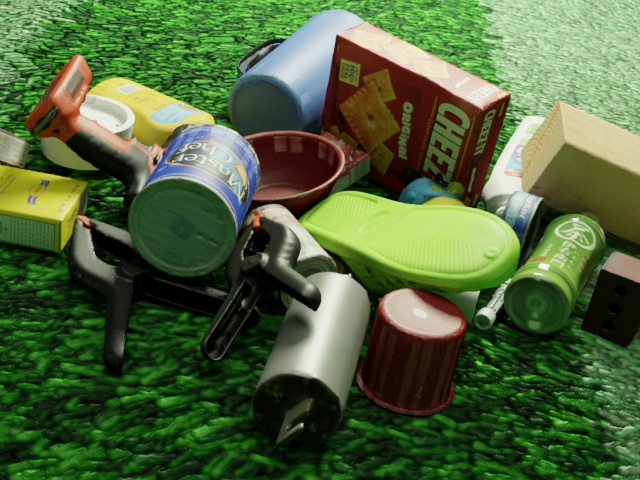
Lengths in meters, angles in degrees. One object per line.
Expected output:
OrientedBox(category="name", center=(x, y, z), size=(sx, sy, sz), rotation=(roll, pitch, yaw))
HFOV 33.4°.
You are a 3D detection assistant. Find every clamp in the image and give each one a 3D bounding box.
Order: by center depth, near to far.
OrientedBox(category="clamp", center=(-0.061, 0.040, 0.977), size=(0.120, 0.039, 0.171), rotation=(-27, 28, 7))
OrientedBox(category="clamp", center=(-0.168, 0.041, 1.021), size=(0.164, 0.036, 0.210), rotation=(-10, 40, -35))

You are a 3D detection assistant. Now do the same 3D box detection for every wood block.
OrientedBox(category="wood block", center=(0.352, -0.071, 1.267), size=(0.206, 0.091, 0.090), rotation=(22, 40, -12))

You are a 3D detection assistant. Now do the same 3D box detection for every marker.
OrientedBox(category="marker", center=(0.191, 0.060, 1.123), size=(0.020, 0.020, 0.120), rotation=(22, 32, 19))

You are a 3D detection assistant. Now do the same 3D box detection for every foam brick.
OrientedBox(category="foam brick", center=(0.311, 0.061, 1.105), size=(0.053, 0.078, 0.051), rotation=(22, 33, 22))

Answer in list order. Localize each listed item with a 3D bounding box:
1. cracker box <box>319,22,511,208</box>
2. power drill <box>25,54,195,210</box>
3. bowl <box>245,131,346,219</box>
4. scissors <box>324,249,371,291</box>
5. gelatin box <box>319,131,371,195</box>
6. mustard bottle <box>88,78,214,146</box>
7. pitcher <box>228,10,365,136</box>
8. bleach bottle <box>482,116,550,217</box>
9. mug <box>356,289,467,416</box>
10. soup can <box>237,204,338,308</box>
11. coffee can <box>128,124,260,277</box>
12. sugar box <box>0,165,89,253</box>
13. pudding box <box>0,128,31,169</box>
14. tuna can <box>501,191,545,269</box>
OrientedBox(category="cracker box", center=(0.104, -0.141, 1.280), size=(0.214, 0.164, 0.071), rotation=(33, 42, 27))
OrientedBox(category="power drill", center=(-0.212, -0.112, 1.154), size=(0.187, 0.057, 0.184), rotation=(39, 34, -19))
OrientedBox(category="bowl", center=(-0.050, -0.063, 1.200), size=(0.162, 0.055, 0.162), rotation=(-3, 33, 2))
OrientedBox(category="scissors", center=(-0.008, 0.001, 1.162), size=(0.096, 0.016, 0.202), rotation=(-14, 38, -36))
OrientedBox(category="gelatin box", center=(0.005, -0.088, 1.283), size=(0.073, 0.030, 0.089), rotation=(32, 52, 30))
OrientedBox(category="mustard bottle", center=(-0.188, -0.141, 1.303), size=(0.192, 0.058, 0.096), rotation=(23, 27, 20))
OrientedBox(category="pitcher", center=(-0.030, -0.210, 1.414), size=(0.145, 0.149, 0.242), rotation=(55, 37, -8))
OrientedBox(category="bleach bottle", center=(0.267, -0.074, 1.337), size=(0.102, 0.068, 0.250), rotation=(22, 34, 11))
OrientedBox(category="mug", center=(0.090, 0.093, 0.971), size=(0.093, 0.081, 0.117), rotation=(21, 32, 18))
OrientedBox(category="soup can", center=(-0.034, 0.018, 1.074), size=(0.068, 0.068, 0.102), rotation=(-8, 35, -29))
OrientedBox(category="coffee can", center=(-0.120, -0.042, 1.045), size=(0.103, 0.103, 0.140), rotation=(12, 28, 1))
OrientedBox(category="sugar box", center=(-0.337, -0.041, 1.097), size=(0.176, 0.048, 0.093), rotation=(12, 29, 0))
OrientedBox(category="pudding box", center=(-0.376, -0.108, 1.158), size=(0.090, 0.039, 0.113), rotation=(12, 0, 3))
OrientedBox(category="tuna can", center=(0.220, -0.011, 1.188), size=(0.034, 0.086, 0.086), rotation=(19, 31, 17))
